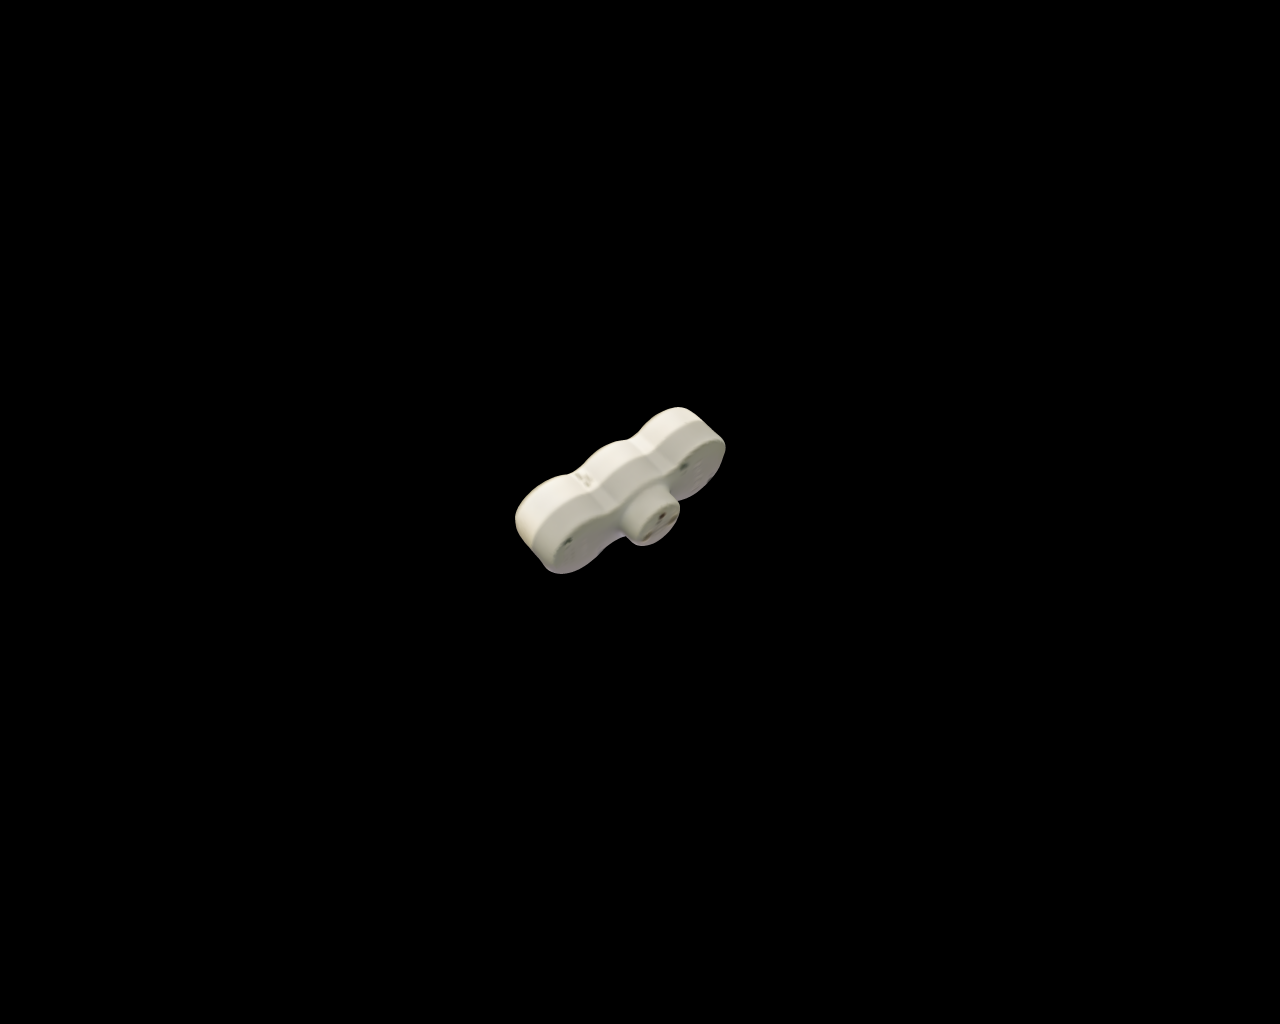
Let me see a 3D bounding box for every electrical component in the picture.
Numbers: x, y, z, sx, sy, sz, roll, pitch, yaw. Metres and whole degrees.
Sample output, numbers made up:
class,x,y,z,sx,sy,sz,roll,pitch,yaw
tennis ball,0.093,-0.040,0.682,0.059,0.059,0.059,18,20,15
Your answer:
class,x,y,z,sx,sy,sz,roll,pitch,yaw
electrical component,0.001,-0.003,0.650,0.138,0.074,0.052,-33,-29,-21
